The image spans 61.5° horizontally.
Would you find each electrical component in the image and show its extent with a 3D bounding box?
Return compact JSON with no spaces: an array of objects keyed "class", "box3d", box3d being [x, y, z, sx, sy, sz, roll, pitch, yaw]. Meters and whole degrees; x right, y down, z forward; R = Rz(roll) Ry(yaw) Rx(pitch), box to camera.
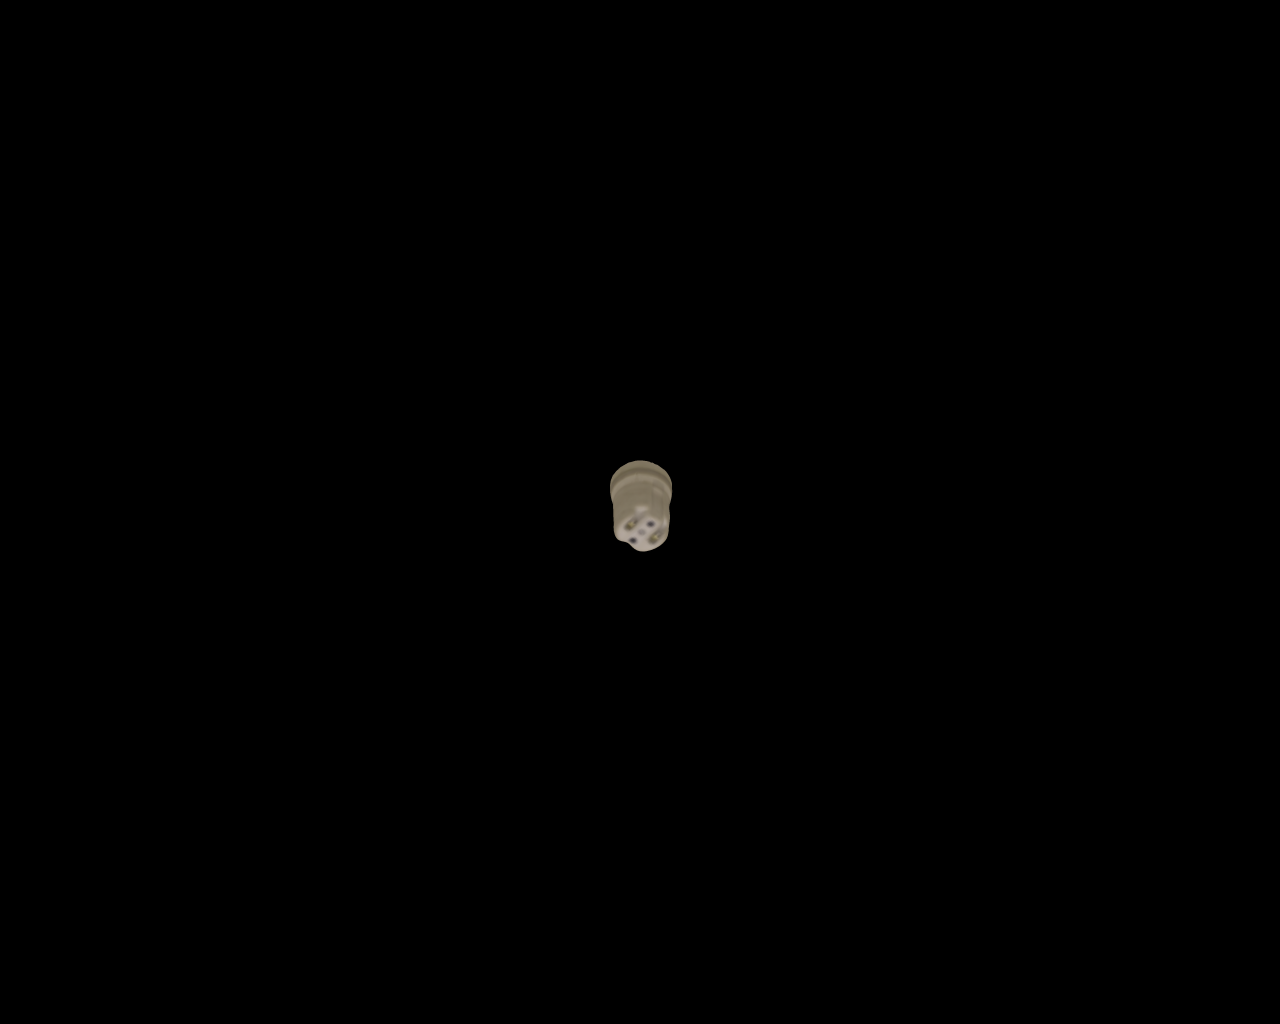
[{"class":"electrical component","box3d":[0.001,-0.003,0.650,0.040,0.040,0.046,0,44,0]}]
